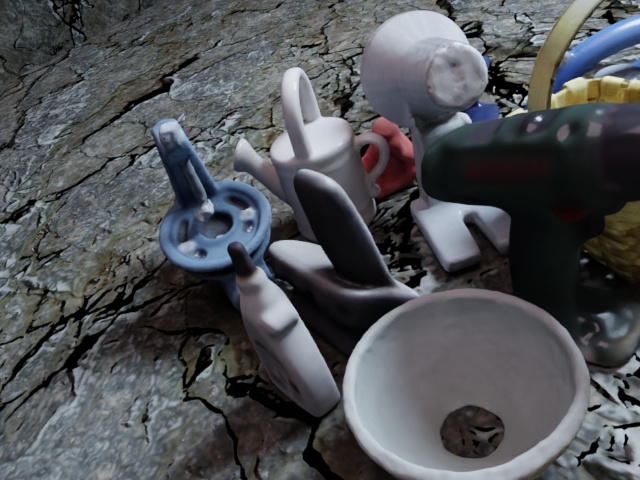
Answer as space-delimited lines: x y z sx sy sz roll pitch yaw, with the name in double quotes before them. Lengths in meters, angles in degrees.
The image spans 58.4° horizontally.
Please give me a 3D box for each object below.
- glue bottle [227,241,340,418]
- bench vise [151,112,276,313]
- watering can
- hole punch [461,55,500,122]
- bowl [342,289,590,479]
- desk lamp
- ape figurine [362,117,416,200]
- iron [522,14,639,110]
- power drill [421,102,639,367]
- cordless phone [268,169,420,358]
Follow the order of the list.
"glue bottle" -0.036 0.069 0.465 0.037 0.173 0.077 -38 39 -22
"bench vise" -0.140 -0.039 0.618 0.122 0.220 0.206 -41 40 -25
"watering can" -0.014 -0.097 0.652 0.173 0.194 0.100 -21 36 0
"hole punch" 0.177 -0.180 0.753 0.100 0.091 0.109 -1 40 26
"bowl" 0.104 0.118 0.415 0.167 0.075 0.167 -14 36 10
"desk lamp" 0.128 -0.115 0.587 0.118 0.214 0.203 -21 36 1
"ape figurine" 0.084 -0.108 0.704 0.077 0.092 0.076 3 42 30
"iron" 0.319 -0.173 0.628 0.258 0.142 0.118 -18 36 5
"power drill" 0.189 -0.007 0.420 0.228 0.209 0.076 14 48 39
"cordless phone" 0.005 0.002 0.521 0.094 0.185 0.147 -40 40 -24
